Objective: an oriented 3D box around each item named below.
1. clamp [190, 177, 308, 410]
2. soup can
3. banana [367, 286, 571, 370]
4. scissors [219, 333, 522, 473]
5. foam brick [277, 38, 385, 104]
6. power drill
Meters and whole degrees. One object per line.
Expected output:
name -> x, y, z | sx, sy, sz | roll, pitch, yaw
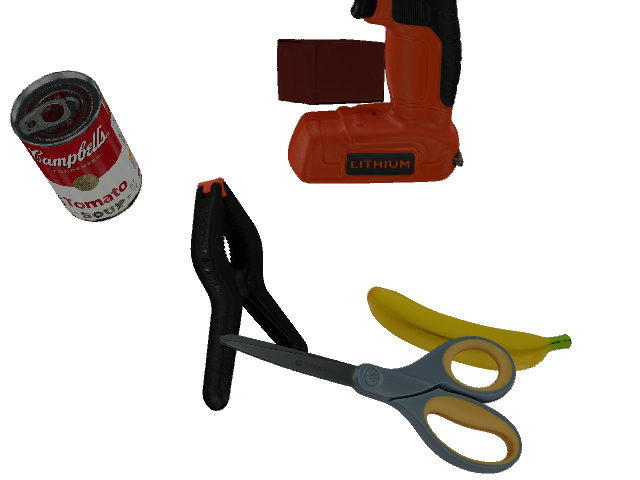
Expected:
clamp -> -0.075, 0.044, 1.026 | 0.036, 0.210, 0.164 | -11, -1, 30
soup can -> -0.181, -0.068, 0.802 | 0.068, 0.068, 0.102 | 0, -32, 11
banana -> 0.114, 0.080, 0.935 | 0.198, 0.037, 0.069 | 15, 14, 30
scissors -> 0.044, 0.075, 0.673 | 0.201, 0.096, 0.016 | 31, -31, -4
foam brick -> 0.009, -0.141, 0.892 | 0.078, 0.051, 0.053 | -8, 16, -37
power drill -> 0.024, -0.123, 0.615 | 0.184, 0.188, 0.057 | 0, 37, -8
